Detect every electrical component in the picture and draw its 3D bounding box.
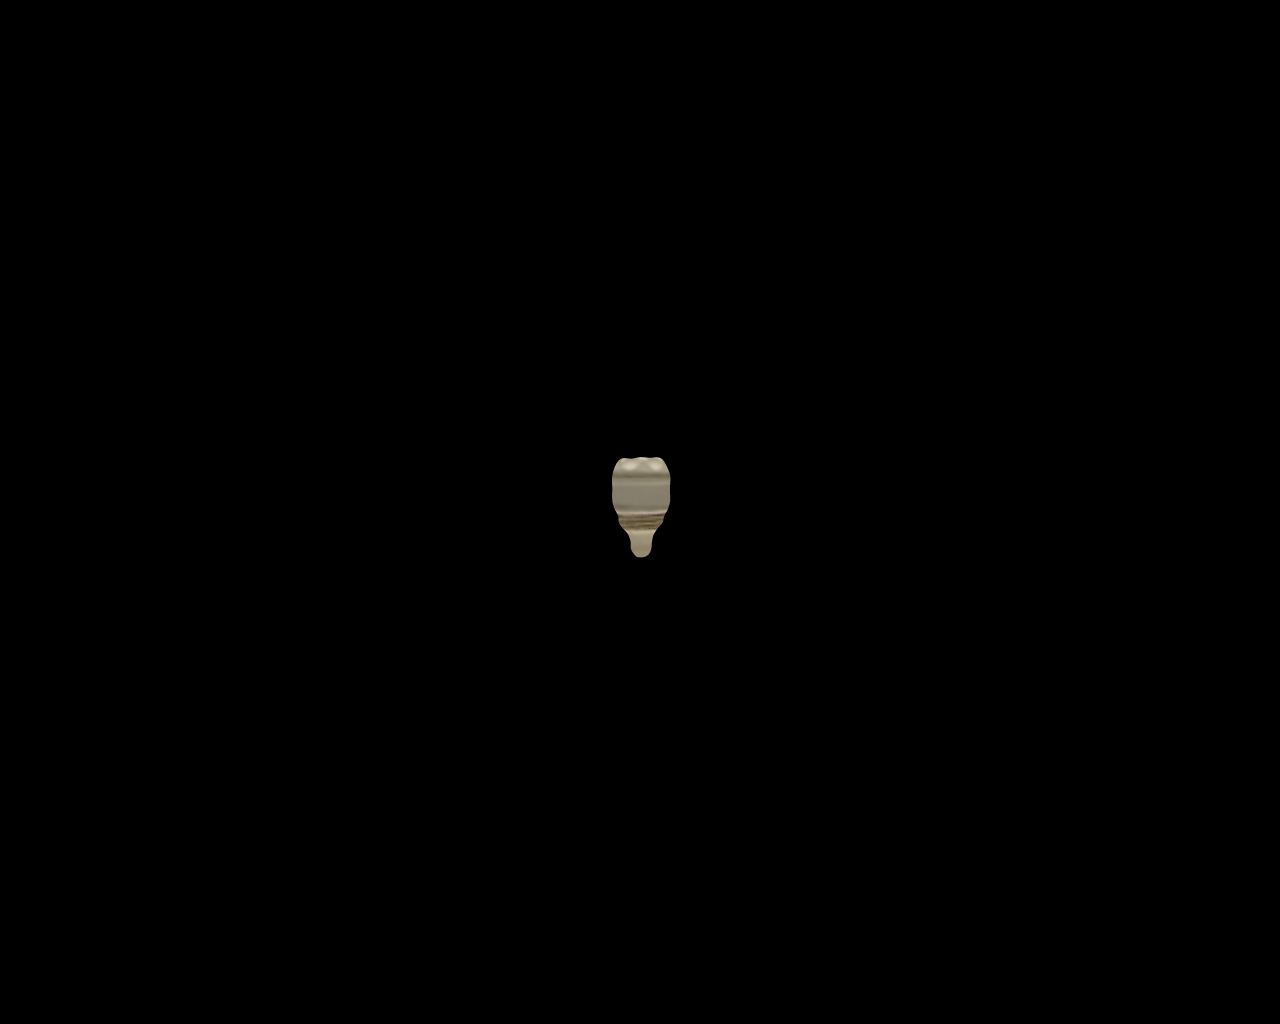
[{"bbox_3d":[0.001,-0.003,0.650,0.035,0.061,0.035,0,2,0],"label":"electrical component"}]
